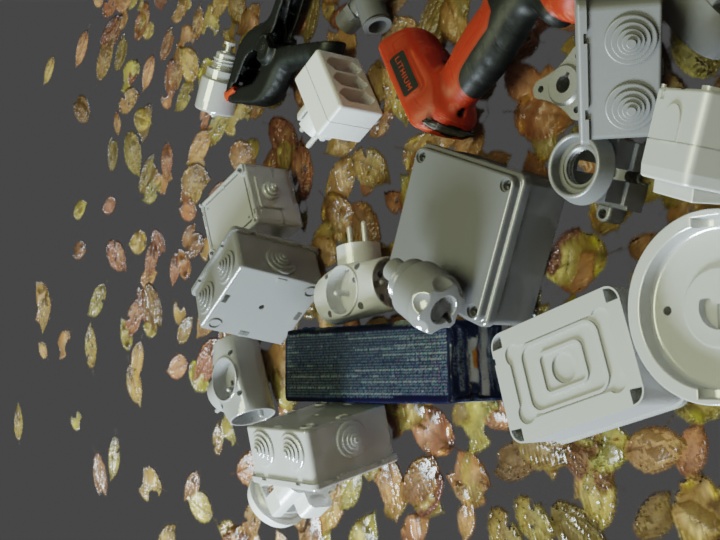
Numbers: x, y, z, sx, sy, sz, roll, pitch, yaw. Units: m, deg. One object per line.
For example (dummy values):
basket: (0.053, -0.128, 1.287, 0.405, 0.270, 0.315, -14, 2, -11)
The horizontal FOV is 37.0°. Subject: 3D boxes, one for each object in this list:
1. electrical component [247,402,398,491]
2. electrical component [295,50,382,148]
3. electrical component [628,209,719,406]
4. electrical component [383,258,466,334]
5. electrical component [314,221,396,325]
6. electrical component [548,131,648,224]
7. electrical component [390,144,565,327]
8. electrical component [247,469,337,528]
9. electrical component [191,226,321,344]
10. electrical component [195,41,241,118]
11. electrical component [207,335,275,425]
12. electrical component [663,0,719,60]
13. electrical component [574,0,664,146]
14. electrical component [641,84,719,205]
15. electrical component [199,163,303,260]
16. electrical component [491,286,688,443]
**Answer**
electrical component: (-0.032, 0.139, 0.870, 0.100, 0.100, 0.048, -6, 95, 51)
electrical component: (-0.029, -0.137, 0.929, 0.076, 0.047, 0.065, -46, 54, 38)
electrical component: (0.214, 0.022, 0.607, 0.108, 0.060, 0.108, -6, 82, 50)
electrical component: (0.040, 0.013, 0.743, 0.062, 0.043, 0.043, 40, 117, 46)
electrical component: (0.000, 0.000, 0.884, 0.077, 0.044, 0.079, -18, 73, 49)
electrical component: (0.155, -0.064, 0.691, 0.048, 0.055, 0.066, 23, 104, 49)
electrical component: (0.082, -0.026, 0.776, 0.109, 0.056, 0.108, 26, 107, 49)
electrical component: (-0.062, 0.186, 0.933, 0.057, 0.058, 0.078, -50, 51, 32)
electrical component: (-0.090, 0.016, 0.951, 0.099, 0.100, 0.048, -53, 37, 34)
electrical component: (-0.138, -0.188, 1.073, 0.040, 0.040, 0.078, 32, 111, 47)
electrical component: (-0.120, 0.111, 1.020, 0.079, 0.044, 0.077, -39, 58, 42)
electrical component: (0.212, -0.157, 0.632, 0.047, 0.055, 0.055, -47, 53, 42)
electrical component: (0.156, -0.133, 0.650, 0.099, 0.048, 0.099, -73, -21, -58)
electrical component: (0.214, -0.063, 0.595, 0.061, 0.096, 0.061, -128, 49, -76)
electrical component: (-0.095, -0.053, 0.991, 0.096, 0.061, 0.061, -37, 59, 42)
electrical component: (0.148, 0.062, 0.687, 0.113, 0.057, 0.078, -30, 64, 45)
